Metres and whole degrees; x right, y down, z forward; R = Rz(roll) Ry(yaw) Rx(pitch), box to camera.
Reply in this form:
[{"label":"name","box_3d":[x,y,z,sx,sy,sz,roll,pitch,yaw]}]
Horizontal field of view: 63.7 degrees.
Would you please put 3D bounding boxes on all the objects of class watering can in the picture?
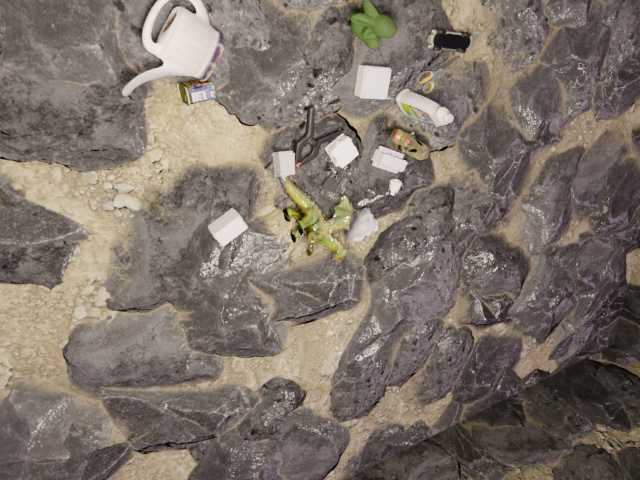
[{"label":"watering can","box_3d":[-0.396,-0.517,1.434,0.222,0.104,0.349,25,85,-35]}]

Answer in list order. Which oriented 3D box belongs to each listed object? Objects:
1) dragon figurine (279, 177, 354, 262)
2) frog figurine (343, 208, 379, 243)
[{"label":"dragon figurine","box_3d":[0.006,-0.094,1.862,0.244,0.123,0.405,-21,107,-21]},{"label":"frog figurine","box_3d":[0.163,-0.054,1.981,0.158,0.123,0.138,20,83,-23]}]
